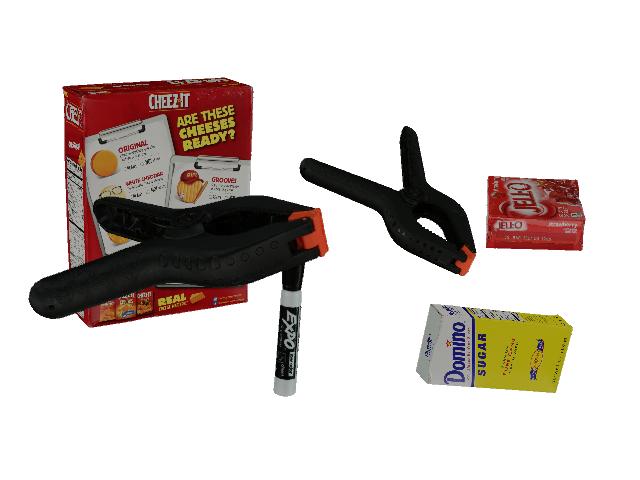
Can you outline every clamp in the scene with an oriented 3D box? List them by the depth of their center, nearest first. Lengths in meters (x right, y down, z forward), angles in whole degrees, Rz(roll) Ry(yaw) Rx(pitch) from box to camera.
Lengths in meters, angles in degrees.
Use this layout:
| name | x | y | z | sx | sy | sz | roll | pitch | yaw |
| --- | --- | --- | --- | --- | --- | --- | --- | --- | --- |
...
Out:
| name | x | y | z | sx | sy | sz | roll | pitch | yaw |
| --- | --- | --- | --- | --- | --- | --- | --- | --- | --- |
| clamp | -0.084 | 0.007 | 0.628 | 0.172 | 0.039 | 0.120 | -3 | 36 | 23 |
| clamp | 0.086 | -0.040 | 1.159 | 0.164 | 0.210 | 0.036 | -15 | -37 | -29 |

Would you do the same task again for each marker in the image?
| name | x | y | z | sx | sy | sz | roll | pitch | yaw |
| --- | --- | --- | --- | --- | --- | --- | --- | --- | --- |
| marker | -0.026 | 0.070 | 0.878 | 0.020 | 0.121 | 0.020 | 4 | 17 | -1 |

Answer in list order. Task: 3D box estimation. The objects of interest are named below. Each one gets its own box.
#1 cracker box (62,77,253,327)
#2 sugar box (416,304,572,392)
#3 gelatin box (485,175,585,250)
| name | x | y | z | sx | sy | sz | roll | pitch | yaw |
| --- | --- | --- | --- | --- | --- | --- | --- | --- | --- |
| cracker box | -0.151 | -0.039 | 0.992 | 0.163 | 0.214 | 0.072 | -8 | 19 | -30 |
| sugar box | 0.212 | 0.133 | 1.306 | 0.176 | 0.093 | 0.048 | 5 | 17 | -18 |
| gelatin box | 0.168 | -0.023 | 0.842 | 0.073 | 0.030 | 0.089 | 3 | 24 | 9 |
